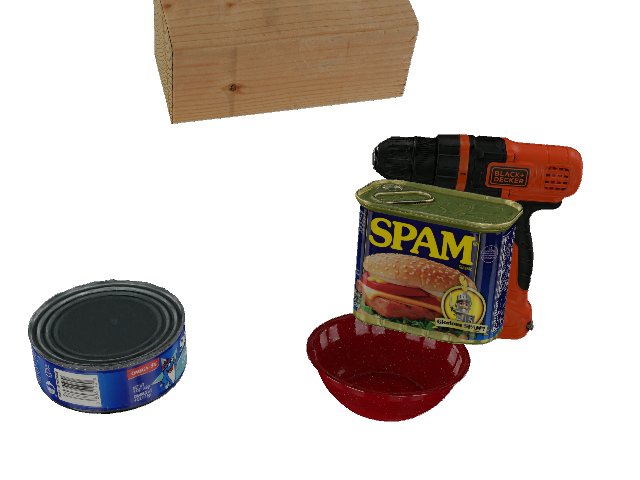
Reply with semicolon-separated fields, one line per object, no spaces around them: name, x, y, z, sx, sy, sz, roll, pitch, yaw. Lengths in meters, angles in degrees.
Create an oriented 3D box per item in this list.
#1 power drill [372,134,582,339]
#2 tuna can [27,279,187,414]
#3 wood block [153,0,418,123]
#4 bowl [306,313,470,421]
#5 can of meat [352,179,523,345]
power drill;0.133;-0.005;0.967;0.184;0.188;0.057;5;26;2
tuna can;-0.117;0.058;0.596;0.086;0.034;0.086;0;30;0
wood block;-0.032;-0.171;0.910;0.206;0.090;0.091;-8;-35;-13
bowl;0.065;0.132;1.060;0.162;0.055;0.162;3;25;-1
can of meat;0.071;0.014;0.679;0.102;0.084;0.057;12;22;23
